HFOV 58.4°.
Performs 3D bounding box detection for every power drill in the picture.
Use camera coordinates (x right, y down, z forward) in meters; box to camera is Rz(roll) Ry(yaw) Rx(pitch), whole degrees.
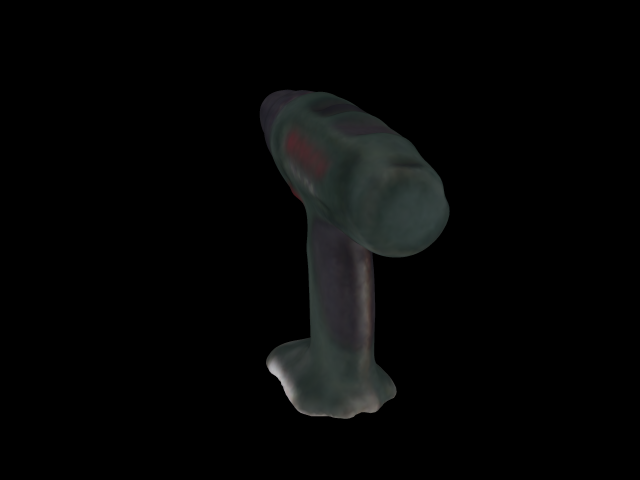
[{"bbox_3d":[0.004,0.001,0.400,0.076,0.208,0.229,-6,15,-22],"label":"power drill"}]
